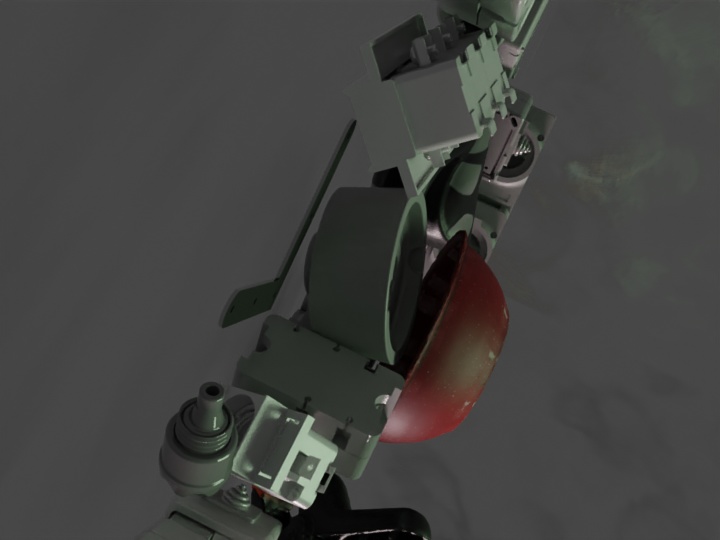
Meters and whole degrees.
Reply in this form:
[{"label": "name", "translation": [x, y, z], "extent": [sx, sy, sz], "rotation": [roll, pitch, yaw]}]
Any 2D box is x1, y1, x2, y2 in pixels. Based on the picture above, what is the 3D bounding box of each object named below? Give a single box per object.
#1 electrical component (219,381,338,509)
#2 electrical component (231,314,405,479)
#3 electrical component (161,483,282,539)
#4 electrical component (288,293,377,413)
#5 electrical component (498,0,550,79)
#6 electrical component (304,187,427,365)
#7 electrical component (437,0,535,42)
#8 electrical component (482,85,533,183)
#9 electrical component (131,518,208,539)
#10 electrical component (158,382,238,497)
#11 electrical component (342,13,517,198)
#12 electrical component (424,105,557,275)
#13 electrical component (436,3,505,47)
[{"label": "electrical component", "translation": [-0.050, 0.095, 0.575], "extent": [0.081, 0.064, 0.042], "rotation": [8, -116, 51]}, {"label": "electrical component", "translation": [-0.028, 0.077, 0.632], "extent": [0.050, 0.089, 0.055], "rotation": [-59, 173, -44]}, {"label": "electrical component", "translation": [-0.089, 0.168, 0.618], "extent": [0.096, 0.062, 0.061], "rotation": [-64, 175, 3]}, {"label": "electrical component", "translation": [-0.026, 0.065, 0.742], "extent": [0.150, 0.062, 0.089], "rotation": [-61, 174, -31]}, {"label": "electrical component", "translation": [0.110, -0.204, 0.806], "extent": [0.096, 0.061, 0.061], "rotation": [-63, 175, -9]}, {"label": "electrical component", "translation": [0.000, 0.000, 0.658], "extent": [0.108, 0.060, 0.108], "rotation": [8, 90, -77]}, {"label": "electrical component", "translation": [0.073, -0.173, 0.606], "extent": [0.053, 0.059, 0.095], "rotation": [-64, 175, -1]}, {"label": "electrical component", "translation": [0.092, -0.117, 0.846], "extent": [0.061, 0.096, 0.061], "rotation": [-58, 172, -56]}, {"label": "electrical component", "translation": [-0.083, 0.181, 0.552], "extent": [0.061, 0.096, 0.061], "rotation": [-65, 172, 4]}, {"label": "electrical component", "translation": [-0.073, 0.076, 0.496], "extent": [0.035, 0.035, 0.061], "rotation": [-58, 169, -50]}, {"label": "electrical component", "translation": [0.042, -0.096, 0.578], "extent": [0.121, 0.063, 0.078], "rotation": [-53, 127, -65]}, {"label": "electrical component", "translation": [0.093, -0.078, 0.997], "extent": [0.186, 0.105, 0.060], "rotation": [-65, 175, 13]}, {"label": "electrical component", "translation": [0.083, -0.178, 0.709], "extent": [0.047, 0.055, 0.055], "rotation": [-57, 172, -26]}]
